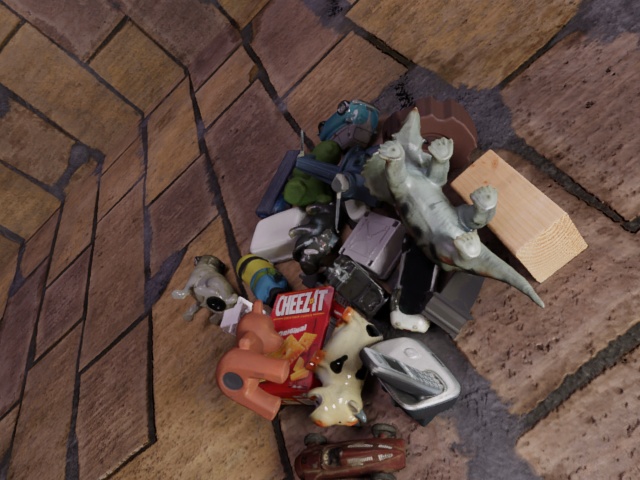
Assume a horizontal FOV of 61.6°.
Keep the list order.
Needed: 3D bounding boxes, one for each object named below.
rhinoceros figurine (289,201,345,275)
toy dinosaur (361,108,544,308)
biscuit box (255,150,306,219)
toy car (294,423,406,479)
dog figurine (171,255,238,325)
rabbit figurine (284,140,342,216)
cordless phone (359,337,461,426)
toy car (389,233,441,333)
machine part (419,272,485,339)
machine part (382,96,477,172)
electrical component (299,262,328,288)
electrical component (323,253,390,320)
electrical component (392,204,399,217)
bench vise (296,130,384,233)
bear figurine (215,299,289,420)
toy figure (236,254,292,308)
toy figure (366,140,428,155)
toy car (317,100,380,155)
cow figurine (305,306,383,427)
[{"bbox_3d":[-0.002,-0.003,1.151,0.112,0.073,0.190,1,44,27],"label":"rhinoceros figurine"},{"bbox_3d":[0.185,-0.036,0.844,0.131,0.192,0.405,-24,67,-6],"label":"toy dinosaur"},{"bbox_3d":[-0.091,-0.135,1.388,0.063,0.059,0.202,6,63,48],"label":"biscuit box"},{"bbox_3d":[0.041,0.338,0.831,0.202,0.053,0.089,-23,41,34],"label":"toy car"},{"bbox_3d":[-0.258,0.101,1.340,0.172,0.121,0.191,6,38,13],"label":"dog figurine"},{"bbox_3d":[0.000,-0.154,1.263,0.170,0.121,0.159,-59,12,13],"label":"rabbit figurine"},{"bbox_3d":[0.104,0.183,0.787,0.088,0.184,0.147,-51,35,8],"label":"cordless phone"},{"bbox_3d":[0.169,0.062,0.923,0.074,0.056,0.202,6,59,19],"label":"toy car"},{"bbox_3d":[0.220,0.081,0.855,0.139,0.084,0.039,-51,-11,-17],"label":"machine part"},{"bbox_3d":[0.208,-0.187,1.020,0.179,0.179,0.056,-23,47,33],"label":"machine part"},{"bbox_3d":[-0.006,0.076,1.140,0.063,0.021,0.094,-55,35,-6],"label":"electrical component"},{"bbox_3d":[0.069,0.083,0.958,0.058,0.134,0.115,-46,79,3],"label":"electrical component"},{"bbox_3d":[0.170,-0.063,1.014,0.045,0.102,0.078,-29,50,21],"label":"electrical component"},{"bbox_3d":[0.040,-0.131,1.095,0.241,0.128,0.223,23,32,27],"label":"bench vise"},{"bbox_3d":[-0.105,0.202,0.954,0.196,0.132,0.120,-56,-17,-66],"label":"bear figurine"},{"bbox_3d":[-0.126,0.088,1.200,0.082,0.089,0.180,-45,33,-1],"label":"toy figure"},{"bbox_3d":[0.167,-0.187,1.157,0.155,0.057,0.064,-2,63,41],"label":"toy figure"},{"bbox_3d":[0.068,-0.258,1.293,0.162,0.109,0.103,-30,57,40],"label":"toy car"},{"bbox_3d":[0.043,0.221,0.890,0.195,0.127,0.085,-53,-10,-31],"label":"cow figurine"}]
